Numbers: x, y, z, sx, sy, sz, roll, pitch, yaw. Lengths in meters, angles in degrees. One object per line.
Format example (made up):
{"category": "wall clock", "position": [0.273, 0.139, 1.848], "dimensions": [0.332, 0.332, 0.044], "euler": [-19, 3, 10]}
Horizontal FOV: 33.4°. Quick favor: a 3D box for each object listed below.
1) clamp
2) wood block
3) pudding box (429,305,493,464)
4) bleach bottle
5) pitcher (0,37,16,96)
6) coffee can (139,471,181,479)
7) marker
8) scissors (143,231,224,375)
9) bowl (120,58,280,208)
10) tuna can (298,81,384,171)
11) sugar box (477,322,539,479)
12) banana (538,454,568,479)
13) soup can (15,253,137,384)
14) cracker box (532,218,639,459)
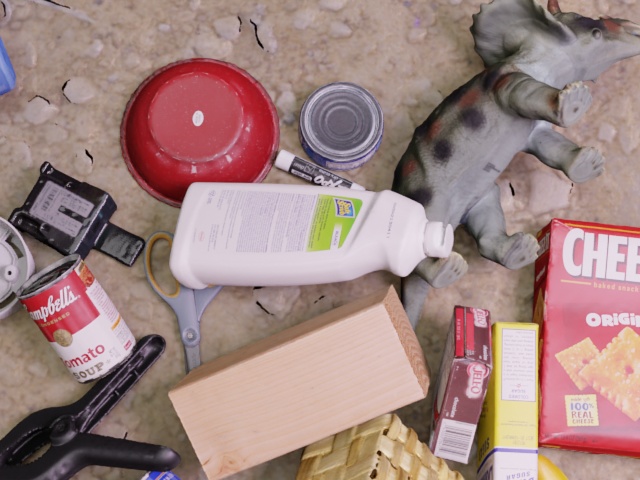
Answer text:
{"category": "clamp", "position": [-0.218, 0.183, 0.960], "dimensions": [0.210, 0.036, 0.165], "euler": [-29, 36, -1]}
{"category": "wood block", "position": [-0.015, 0.126, 0.947], "dimensions": [0.206, 0.090, 0.091], "euler": [-24, 94, 12]}
{"category": "pudding box", "position": [0.127, 0.129, 0.962], "dimensions": [0.039, 0.090, 0.113], "euler": [12, 120, 2]}
{"category": "bleach bottle", "position": [-0.006, 0.001, 0.963], "dimensions": [0.251, 0.068, 0.102], "euler": [4, 71, 22]}
{"category": "pitcher", "position": [-0.419, -0.144, 1.015], "dimensions": [0.242, 0.145, 0.149], "euler": [-22, 113, -9]}
{"category": "coffee can", "position": [-0.120, 0.280, 0.942], "dimensions": [0.140, 0.103, 0.102], "euler": [37, 80, 6]}
{"category": "marker", "position": [0.013, -0.057, 1.060], "dimensions": [0.121, 0.020, 0.020], "euler": [25, 78, 4]}
{"category": "scissors", "position": [-0.109, 0.079, 1.030], "dimensions": [0.096, 0.016, 0.202], "euler": [-21, 80, -6]}
{"category": "bowl", "position": [-0.120, -0.113, 1.050], "dimensions": [0.162, 0.055, 0.162], "euler": [0, 78, -1]}
{"category": "tuna can", "position": [0.021, -0.114, 1.064], "dimensions": [0.086, 0.034, 0.086], "euler": [0, 78, -1]}
{"category": "sugar box", "position": [0.170, 0.168, 0.978], "dimensions": [0.048, 0.093, 0.176], "euler": [5, 77, 0]}
{"category": "banana", "position": [0.234, 0.293, 0.970], "dimensions": [0.037, 0.069, 0.198], "euler": [-21, 69, 32]}
{"category": "soup can", "position": [-0.223, 0.073, 0.983], "dimensions": [0.068, 0.069, 0.102], "euler": [-32, 109, -8]}
{"category": "cracker box", "position": [0.285, 0.096, 1.007], "dimensions": [0.164, 0.072, 0.213], "euler": [6, 77, 0]}
